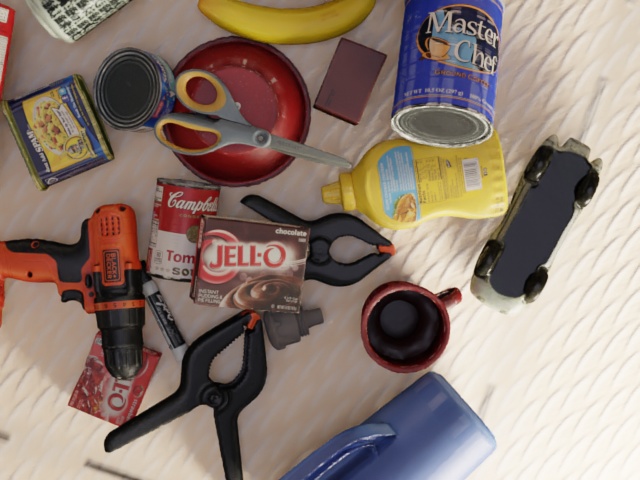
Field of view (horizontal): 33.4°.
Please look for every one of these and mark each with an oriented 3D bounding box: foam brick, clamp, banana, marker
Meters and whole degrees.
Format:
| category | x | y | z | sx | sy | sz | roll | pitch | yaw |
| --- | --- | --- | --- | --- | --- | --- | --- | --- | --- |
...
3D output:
| category | x | y | z | sx | sy | sz | roll | pitch | yaw |
| --- | --- | --- | --- | --- | --- | --- | --- | --- | --- |
| foam brick | 0.030 | -0.166 | 1.121 | 0.053 | 0.051 | 0.078 | 23 | 94 | -3 |
| clamp | -0.127 | 0.167 | 1.143 | 0.164 | 0.036 | 0.210 | 20 | 93 | -18 |
| banana | -0.026 | -0.238 | 1.116 | 0.198 | 0.037 | 0.069 | -10 | 111 | 3 |
| marker | -0.173 | 0.074 | 1.152 | 0.020 | 0.020 | 0.121 | -26 | 95 | 1 |
| clamp | -0.008 | 0.001 | 1.142 | 0.171 | 0.039 | 0.120 | -10 | 100 | -4 |

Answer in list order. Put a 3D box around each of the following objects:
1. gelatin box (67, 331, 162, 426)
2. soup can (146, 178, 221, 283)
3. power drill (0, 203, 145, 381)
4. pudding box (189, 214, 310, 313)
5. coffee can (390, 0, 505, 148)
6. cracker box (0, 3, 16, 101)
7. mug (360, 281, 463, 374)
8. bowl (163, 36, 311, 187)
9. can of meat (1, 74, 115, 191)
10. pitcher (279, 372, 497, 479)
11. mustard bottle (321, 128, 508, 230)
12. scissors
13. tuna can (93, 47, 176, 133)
| category | x | y | z | sx | sy | sz | roll | pitch | yaw |
| --- | --- | --- | --- | --- | --- | --- | --- | --- | --- |
| gelatin box | -0.221 | 0.150 | 1.151 | 0.073 | 0.030 | 0.089 | 23 | 94 | -4 |
| soup can | -0.144 | -0.011 | 1.121 | 0.068 | 0.068 | 0.102 | 8 | 95 | -3 |
| power drill | -0.276 | 0.059 | 1.115 | 0.187 | 0.057 | 0.184 | -4 | 84 | 2 |
| pudding box | -0.072 | 0.024 | 1.093 | 0.113 | 0.039 | 0.090 | 6 | 97 | -18 |
| coffee can | 0.129 | -0.177 | 1.075 | 0.103 | 0.103 | 0.140 | 9 | 74 | -3 |
| cracker box | -0.408 | -0.148 | 1.081 | 0.164 | 0.072 | 0.214 | 13 | 96 | 17 |
| mug | 0.097 | 0.081 | 1.129 | 0.117 | 0.081 | 0.093 | -31 | 95 | 1 |
| bowl | -0.089 | -0.135 | 1.118 | 0.162 | 0.055 | 0.162 | 0 | 95 | -2 |
| can of meat | -0.271 | -0.114 | 1.114 | 0.084 | 0.057 | 0.102 | -23 | 95 | -1 |
| pitcher | 0.059 | 0.248 | 1.115 | 0.243 | 0.149 | 0.145 | -41 | 89 | -1 |
| mustard bottle | 0.097 | -0.061 | 1.128 | 0.191 | 0.058 | 0.096 | -8 | 94 | -1 |
| scissors | -0.067 | -0.123 | 1.083 | 0.201 | 0.016 | 0.096 | 1 | 95 | -2 |
| tuna can | -0.191 | -0.154 | 1.107 | 0.086 | 0.033 | 0.086 | 0 | 89 | 27 |
